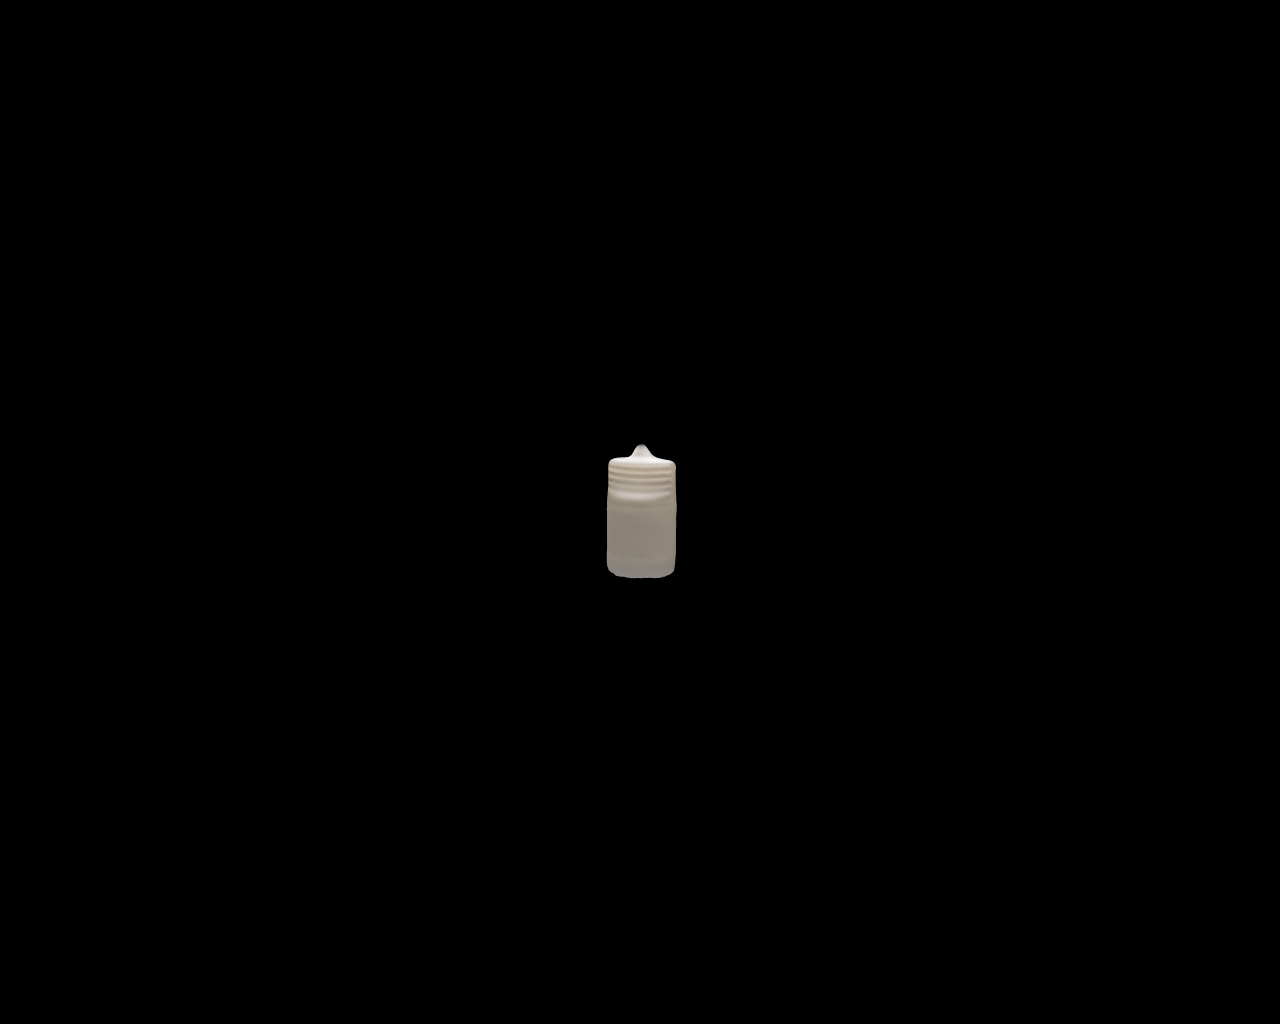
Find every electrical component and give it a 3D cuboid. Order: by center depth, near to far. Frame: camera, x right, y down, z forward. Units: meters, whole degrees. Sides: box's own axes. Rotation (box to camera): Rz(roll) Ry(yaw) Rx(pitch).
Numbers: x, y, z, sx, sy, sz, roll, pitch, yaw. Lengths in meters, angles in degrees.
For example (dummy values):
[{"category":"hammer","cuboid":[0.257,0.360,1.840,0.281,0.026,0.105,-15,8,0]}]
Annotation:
[{"category":"electrical component","cuboid":[0.001,-0.003,0.650,0.043,0.080,0.043,0,12,0]}]
